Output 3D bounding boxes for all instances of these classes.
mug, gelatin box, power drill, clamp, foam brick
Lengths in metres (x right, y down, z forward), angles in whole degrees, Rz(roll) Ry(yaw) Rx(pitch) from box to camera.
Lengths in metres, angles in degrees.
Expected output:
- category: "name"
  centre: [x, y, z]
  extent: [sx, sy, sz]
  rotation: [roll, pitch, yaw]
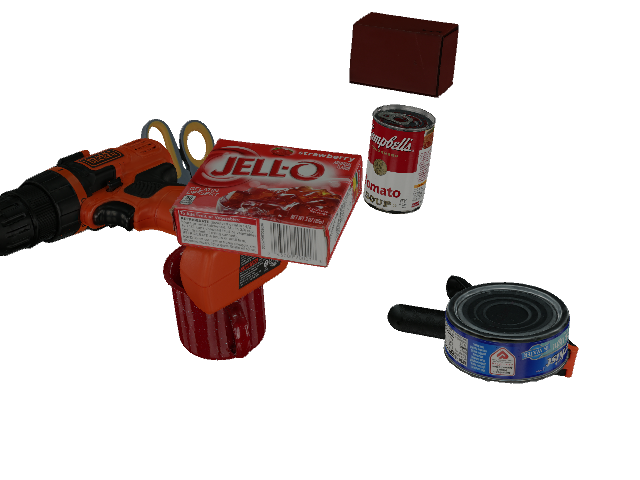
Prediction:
- category: "mug"
  centre: [-0.087, 0.060, 0.963]
  extent: [0.093, 0.081, 0.117]
  rotation: [-17, 37, -19]
- category: "gelatin box"
  centre: [-0.028, -0.023, 0.591]
  extent: [0.089, 0.030, 0.073]
  rotation: [9, 38, 15]
- category: "power drill"
  centre: [-0.129, -0.012, 0.768]
  extent: [0.188, 0.057, 0.184]
  rotation: [23, 35, 28]
- category: "clamp"
  centre: [0.161, 0.078, 0.995]
  extent: [0.172, 0.039, 0.120]
  rotation: [20, 32, 23]
- category: "foam brick"
  centre: [0.068, -0.153, 0.876]
  extent: [0.078, 0.051, 0.053]
  rotation: [13, 26, 18]

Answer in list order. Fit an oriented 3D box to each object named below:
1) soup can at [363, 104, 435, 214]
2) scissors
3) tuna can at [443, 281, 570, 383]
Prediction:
- category: "soup can"
  centre: [0.085, -0.089, 1.163]
  extent: [0.068, 0.102, 0.068]
  rotation: [5, 29, -3]
- category: "scissors"
  centre: [-0.129, -0.046, 1.167]
  extent: [0.096, 0.202, 0.016]
  rotation: [-35, 13, -38]
- category: "tuna can"
  centre: [0.128, 0.062, 0.735]
  extent: [0.086, 0.034, 0.086]
  rotation: [-2, 25, 1]
